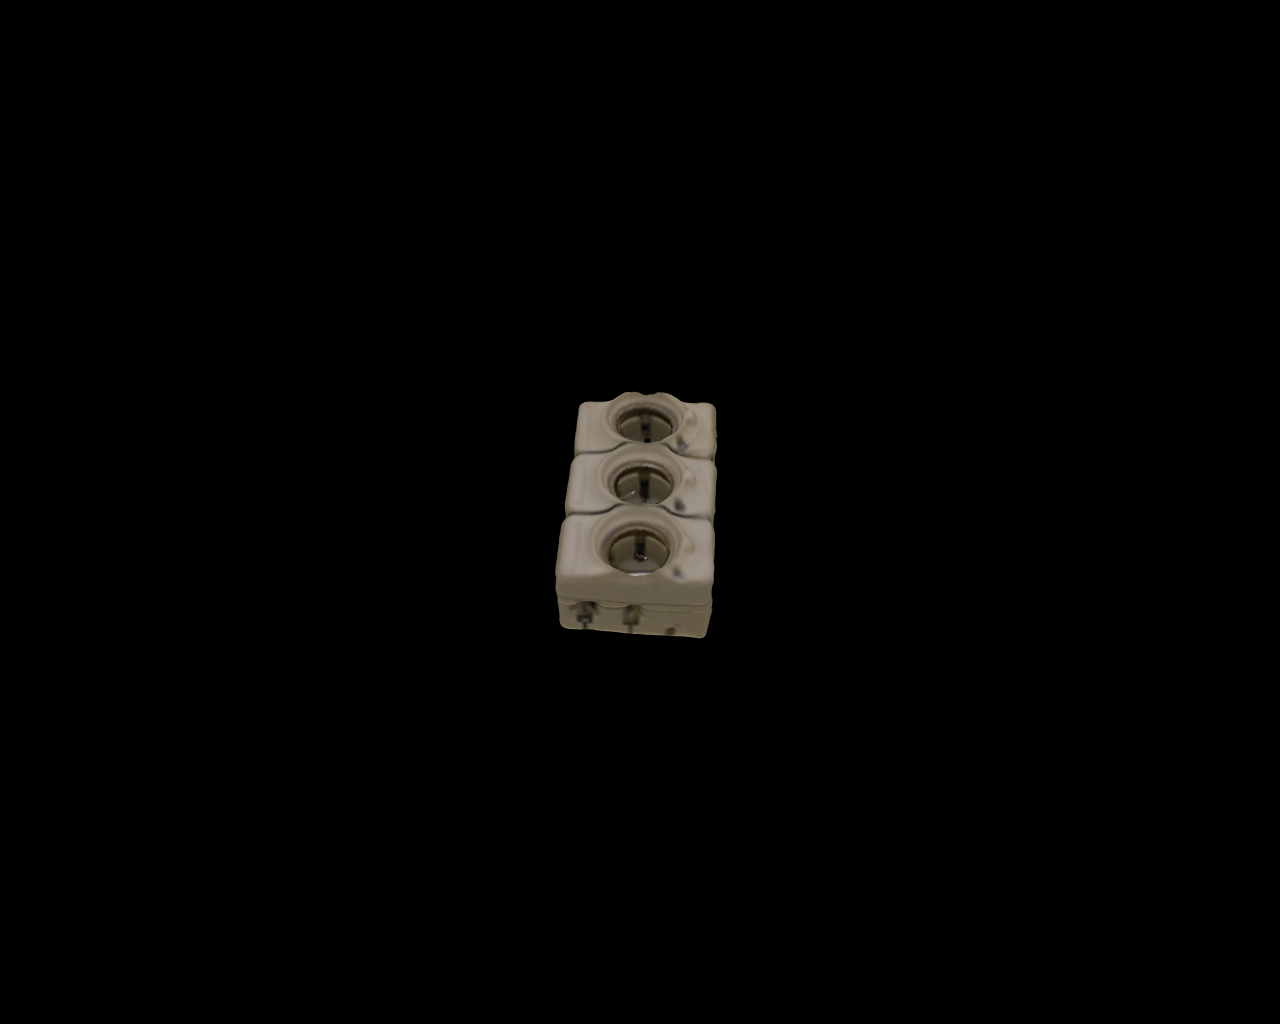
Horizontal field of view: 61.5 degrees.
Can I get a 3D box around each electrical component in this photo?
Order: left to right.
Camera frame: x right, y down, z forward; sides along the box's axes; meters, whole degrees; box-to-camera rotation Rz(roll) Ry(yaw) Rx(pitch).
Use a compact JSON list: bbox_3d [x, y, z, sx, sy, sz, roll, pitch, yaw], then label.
[{"bbox_3d":[0.001,-0.003,0.650,0.089,0.150,0.061,2,-43,2],"label":"electrical component"}]
